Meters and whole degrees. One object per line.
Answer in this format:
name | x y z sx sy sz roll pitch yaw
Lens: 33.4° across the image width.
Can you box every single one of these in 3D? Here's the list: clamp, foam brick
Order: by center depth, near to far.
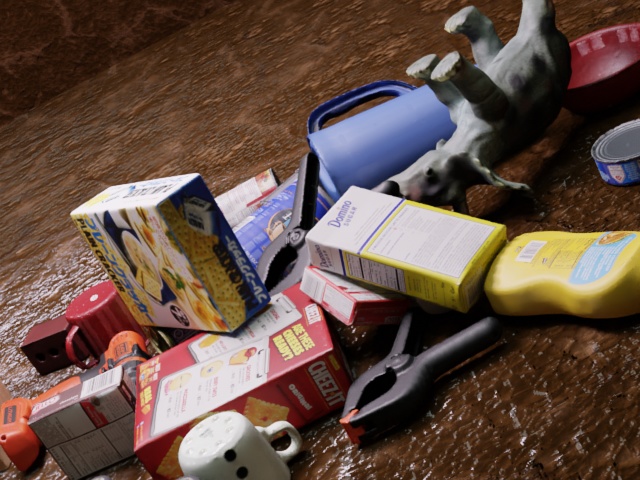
clamp | 0.088 0.120 0.975 0.120 0.039 0.171 -11 31 49
clamp | -0.008 0.001 1.171 0.165 0.036 0.210 14 71 50
foam brick | -0.345 0.136 1.418 0.078 0.053 0.051 -22 24 19

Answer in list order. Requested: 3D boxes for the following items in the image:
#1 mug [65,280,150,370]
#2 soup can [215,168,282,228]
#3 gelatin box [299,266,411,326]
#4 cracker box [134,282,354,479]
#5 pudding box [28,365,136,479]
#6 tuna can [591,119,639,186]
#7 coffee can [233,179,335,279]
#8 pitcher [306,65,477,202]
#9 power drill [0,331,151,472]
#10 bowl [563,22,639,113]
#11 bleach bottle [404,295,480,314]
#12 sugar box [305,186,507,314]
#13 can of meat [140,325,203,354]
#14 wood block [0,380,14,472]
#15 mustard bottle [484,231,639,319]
mug | -0.276 0.112 1.349 0.093 0.081 0.117 -3 34 45
soup can | -0.096 -0.046 1.485 0.102 0.068 0.068 -28 23 5
gelatin box | 0.034 0.056 1.070 0.073 0.030 0.089 2 21 -40
cracker box | -0.079 0.144 1.075 0.214 0.072 0.164 -27 24 3
pudding box | -0.236 0.195 1.125 0.113 0.090 0.039 -24 25 10
tuna can | 0.335 -0.094 1.131 0.086 0.033 0.086 -24 24 11
coffee can | -0.048 0.006 1.278 0.140 0.103 0.103 -38 25 -20
pitcher | 0.109 -0.129 1.332 0.243 0.149 0.145 -27 17 -3
power drill | -0.273 0.189 1.226 0.187 0.057 0.184 -28 20 -4
bowl | 0.345 -0.203 1.315 0.162 0.055 0.162 -25 24 11
bleach bottle | 0.078 0.031 1.138 0.102 0.068 0.251 -40 28 -14
sugar box | 0.084 0.006 1.045 0.176 0.048 0.093 15 46 33
can of meat | -0.158 0.100 1.272 0.083 0.057 0.102 -36 24 -19
wood block | -0.443 0.177 1.249 0.090 0.206 0.090 -22 24 17
mustard bottle | 0.246 0.030 0.949 0.192 0.058 0.096 -1 33 48
